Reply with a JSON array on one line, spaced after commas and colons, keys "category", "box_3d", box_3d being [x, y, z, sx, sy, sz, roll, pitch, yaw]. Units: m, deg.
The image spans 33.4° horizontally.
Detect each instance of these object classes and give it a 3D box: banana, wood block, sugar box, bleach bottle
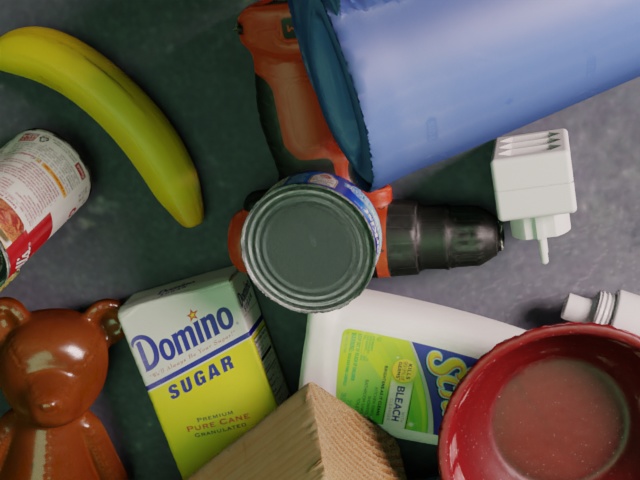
[{"category": "banana", "box_3d": [-0.149, -0.088, 0.731, 0.198, 0.037, 0.070, 37, 133, 1]}, {"category": "wood block", "box_3d": [-0.046, 0.199, 0.695, 0.206, 0.091, 0.090, -40, 121, 19]}, {"category": "sugar box", "box_3d": [-0.072, 0.113, 0.773, 0.093, 0.048, 0.176, -16, 105, 16]}, {"category": "bleach bottle", "box_3d": [0.115, 0.093, 0.720, 0.251, 0.068, 0.102, 9, 109, 6]}]

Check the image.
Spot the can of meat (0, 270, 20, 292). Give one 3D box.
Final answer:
[{"category": "can of meat", "box_3d": [-0.276, 0.019, 0.756, 0.057, 0.102, 0.084, -41, 94, 21]}]

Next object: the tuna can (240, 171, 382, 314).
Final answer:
[{"category": "tuna can", "box_3d": [-0.004, 0.001, 0.669, 0.086, 0.033, 0.086, 4, 111, 11]}]

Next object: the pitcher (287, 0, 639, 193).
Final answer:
[{"category": "pitcher", "box_3d": [0.109, -0.131, 0.572, 0.242, 0.149, 0.145, -21, 106, -5]}]

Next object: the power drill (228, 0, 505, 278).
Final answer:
[{"category": "power drill", "box_3d": [0.023, -0.064, 0.688, 0.184, 0.057, 0.188, -2, 107, 10]}]

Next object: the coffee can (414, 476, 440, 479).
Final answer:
[{"category": "coffee can", "box_3d": [0.082, 0.216, 0.744, 0.140, 0.102, 0.103, -11, 105, 15]}]

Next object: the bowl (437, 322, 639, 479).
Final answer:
[{"category": "bowl", "box_3d": [0.153, 0.122, 0.662, 0.162, 0.055, 0.162, 1, 100, 4]}]

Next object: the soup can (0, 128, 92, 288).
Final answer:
[{"category": "soup can", "box_3d": [-0.208, -0.023, 0.718, 0.069, 0.102, 0.068, 15, 131, 18]}]
